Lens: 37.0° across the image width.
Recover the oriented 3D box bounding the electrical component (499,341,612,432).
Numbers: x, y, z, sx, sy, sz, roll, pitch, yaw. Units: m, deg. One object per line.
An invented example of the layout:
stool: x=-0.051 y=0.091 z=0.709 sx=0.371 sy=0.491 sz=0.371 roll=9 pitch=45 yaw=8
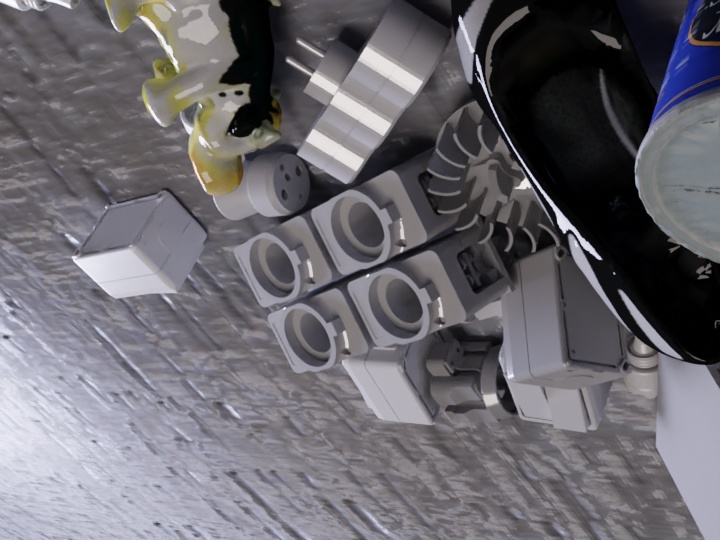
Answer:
electrical component: x=0.145 y=0.077 z=0.786 sx=0.062 sy=0.061 sz=0.096 roll=5 pitch=141 yaw=28

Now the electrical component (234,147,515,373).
electrical component: x=0.000 y=0.000 z=0.738 sx=0.186 sy=0.060 sz=0.105 roll=-22 pitch=95 yaw=48

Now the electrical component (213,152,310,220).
electrical component: x=-0.069 y=-0.059 z=0.756 sx=0.055 sy=0.045 sz=0.045 roll=-3 pitch=137 yaw=35

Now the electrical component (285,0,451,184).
electrical component: x=-0.009 y=-0.112 z=0.637 sx=0.074 sy=0.052 sz=0.138 roll=30 pitch=146 yaw=-8

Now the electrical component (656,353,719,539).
electrical component: x=0.244 y=0.100 z=0.699 sx=0.060 sy=0.105 sz=0.186 roll=-18 pitch=138 yaw=-1

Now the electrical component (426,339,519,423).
electrical component: x=0.096 y=0.087 z=0.836 sx=0.057 sy=0.058 sz=0.078 roll=-5 pitch=135 yaw=42

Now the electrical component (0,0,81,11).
electrical component: x=-0.206 y=-0.183 z=0.677 sx=0.062 sy=0.043 sz=0.043 roll=22 pitch=146 yaw=3

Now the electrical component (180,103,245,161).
electrical component: x=-0.096 y=-0.096 z=0.729 sx=0.040 sy=0.040 sz=0.046 roll=12 pitch=150 yaw=19

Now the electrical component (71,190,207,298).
electrical component: x=-0.180 y=-0.016 z=0.870 sx=0.096 sy=0.061 sz=0.061 roll=-8 pitch=134 yaw=40

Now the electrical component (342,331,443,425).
electrical component: x=0.027 y=0.070 z=0.853 sx=0.061 sy=0.061 sz=0.096 roll=1 pitch=140 yaw=32

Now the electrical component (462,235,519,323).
electrical component: x=0.083 y=0.010 z=0.751 sx=0.055 sy=0.048 sz=0.066 roll=-19 pitch=127 yaw=37

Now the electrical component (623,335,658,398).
electrical component: x=0.200 y=0.060 z=0.752 sx=0.035 sy=0.035 sz=0.061 roll=7 pitch=139 yaw=26

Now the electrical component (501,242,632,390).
electrical component: x=0.130 y=0.027 z=0.706 sx=0.062 sy=0.096 sz=0.061 roll=11 pitch=158 yaw=-35
